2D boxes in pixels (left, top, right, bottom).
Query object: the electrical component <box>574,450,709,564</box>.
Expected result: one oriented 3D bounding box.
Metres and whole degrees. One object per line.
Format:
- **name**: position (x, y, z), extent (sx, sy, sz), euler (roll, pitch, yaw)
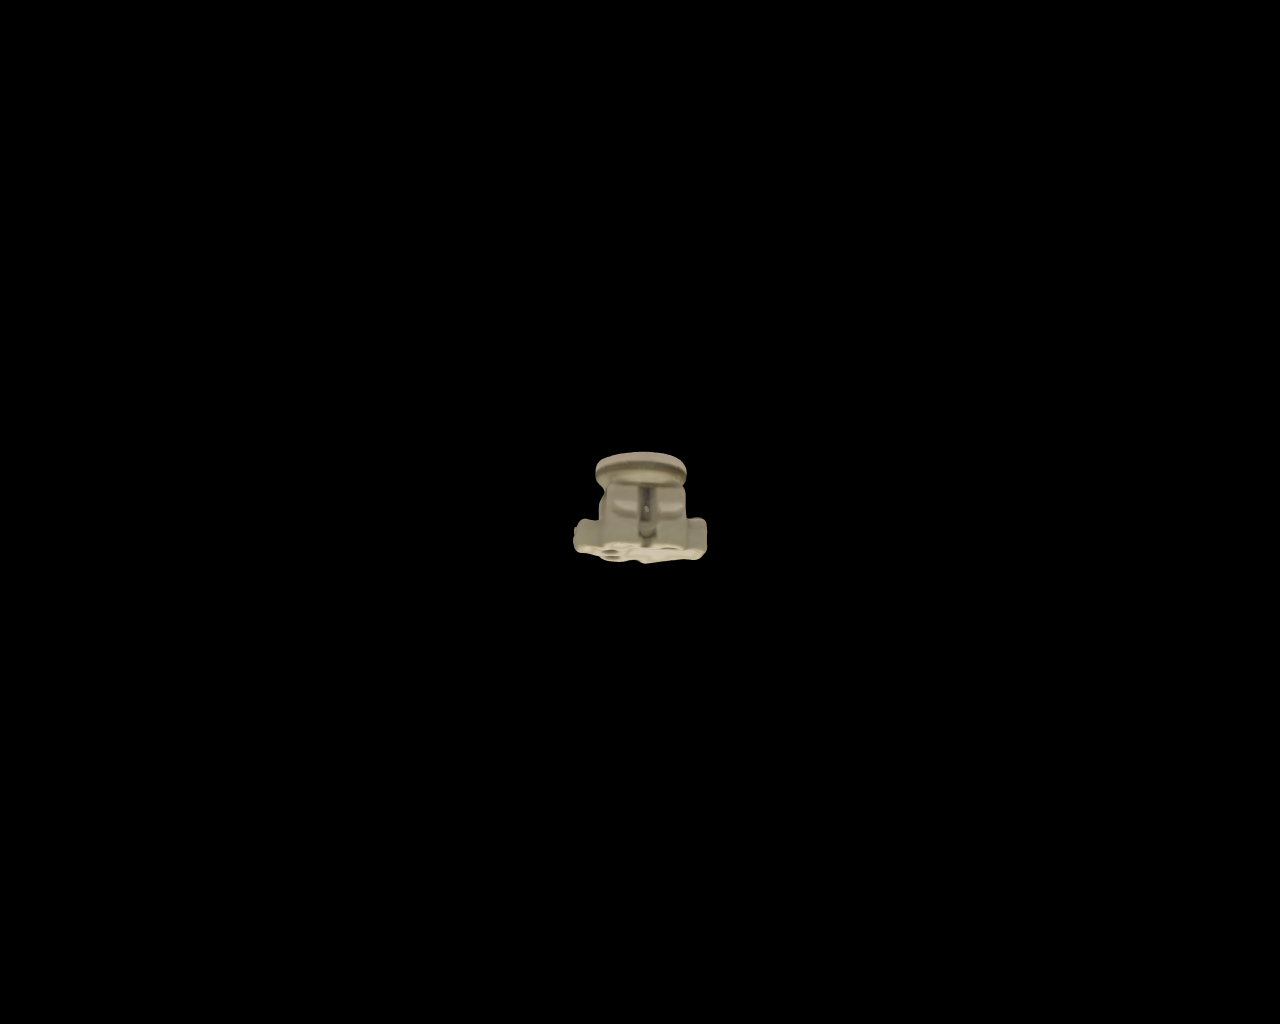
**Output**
- **electrical component**: position (0.001, -0.003, 0.650), extent (0.078, 0.057, 0.058), euler (3, -15, -9)
